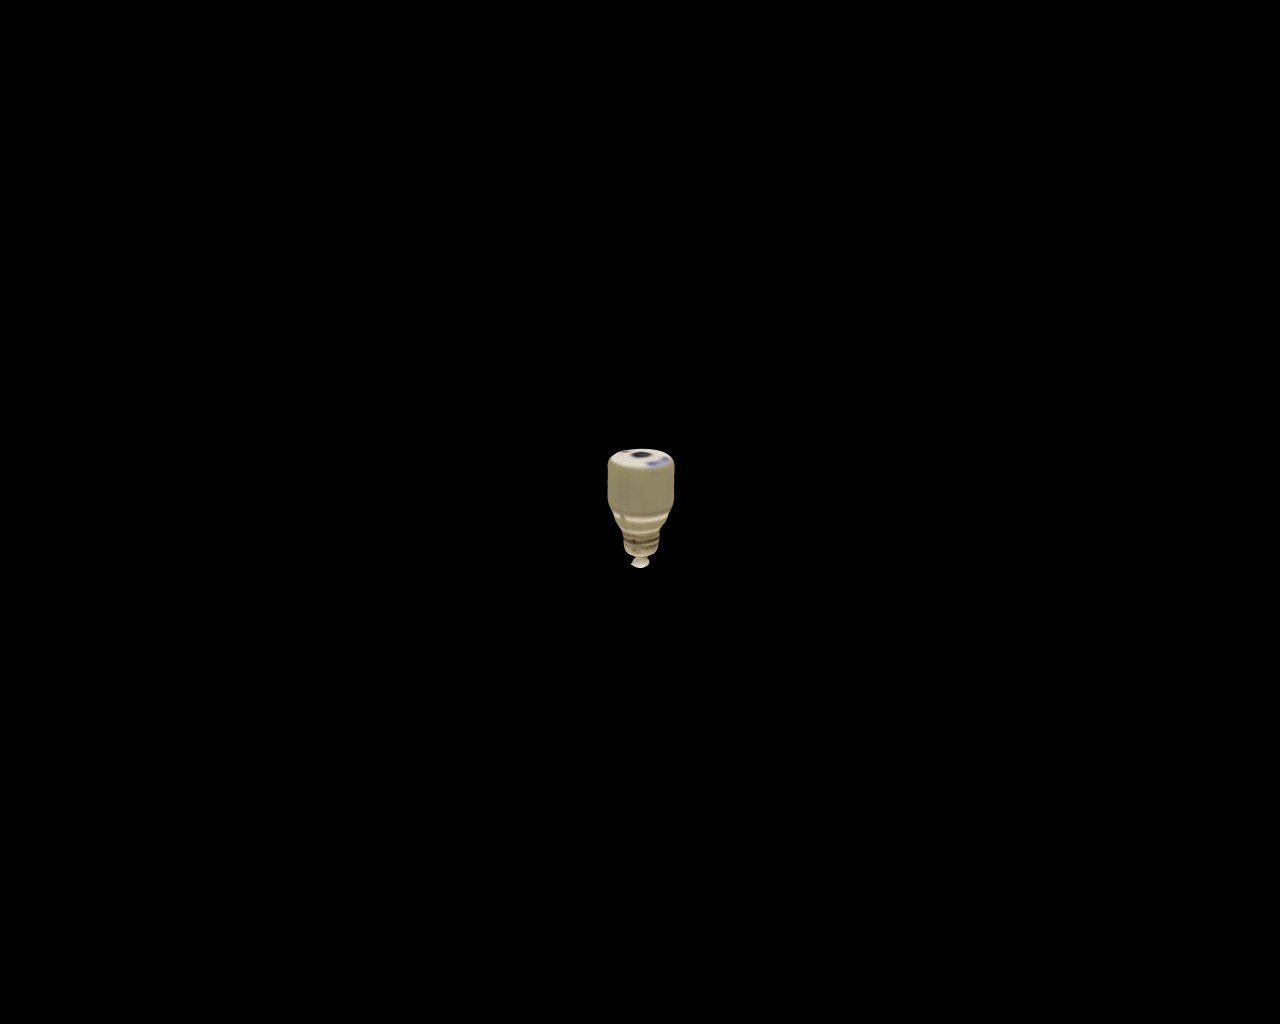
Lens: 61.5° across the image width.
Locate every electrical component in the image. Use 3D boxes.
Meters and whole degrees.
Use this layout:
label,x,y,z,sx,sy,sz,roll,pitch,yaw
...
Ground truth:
label,x,y,z,sx,sy,sz,roll,pitch,yaw
electrical component,0.001,-0.003,0.650,0.040,0.078,0.040,0,20,0
